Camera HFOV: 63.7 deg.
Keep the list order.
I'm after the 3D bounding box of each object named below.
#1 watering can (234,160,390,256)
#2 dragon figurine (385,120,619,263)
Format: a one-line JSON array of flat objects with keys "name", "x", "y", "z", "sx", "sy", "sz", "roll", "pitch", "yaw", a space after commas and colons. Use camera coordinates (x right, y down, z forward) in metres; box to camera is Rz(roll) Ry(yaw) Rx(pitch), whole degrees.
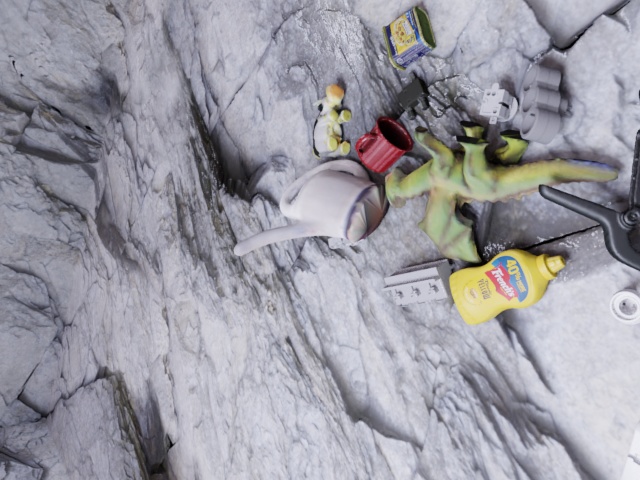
[{"name": "watering can", "x": 0.003, "y": -0.053, "z": 1.060, "sx": 0.226, "sy": 0.101, "sz": 0.354, "roll": 20, "pitch": 51, "yaw": 31}, {"name": "dragon figurine", "x": 0.273, "y": -0.073, "z": 0.909, "sx": 0.123, "sy": 0.238, "sz": 0.414, "roll": -19, "pitch": 35, "yaw": -40}]
